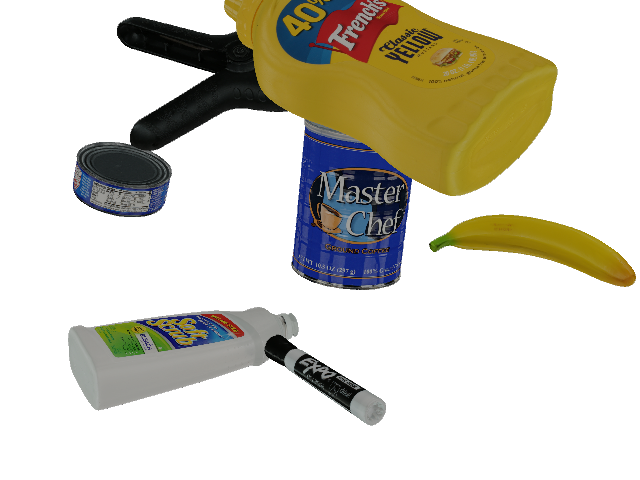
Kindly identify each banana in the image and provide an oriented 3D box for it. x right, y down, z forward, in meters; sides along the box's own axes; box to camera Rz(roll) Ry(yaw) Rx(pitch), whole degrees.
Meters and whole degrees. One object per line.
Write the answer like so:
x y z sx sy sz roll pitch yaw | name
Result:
0.210 0.007 1.039 0.198 0.037 0.069 9 47 23 | banana

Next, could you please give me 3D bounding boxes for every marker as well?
0.000 0.093 0.732 0.020 0.020 0.121 0 17 -38 | marker

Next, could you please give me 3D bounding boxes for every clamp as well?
-0.064 -0.128 0.761 0.171 0.120 0.039 -14 -29 -14 | clamp

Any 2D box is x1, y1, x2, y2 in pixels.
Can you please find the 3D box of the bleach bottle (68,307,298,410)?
-0.146 0.117 1.194 0.250 0.068 0.103 -12 32 -27 | bleach bottle

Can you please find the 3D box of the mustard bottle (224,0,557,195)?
0.022 -0.096 0.571 0.192 0.058 0.096 30 53 29 | mustard bottle

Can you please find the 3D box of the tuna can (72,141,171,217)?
-0.180 -0.055 0.966 0.086 0.034 0.086 13 27 -7 | tuna can

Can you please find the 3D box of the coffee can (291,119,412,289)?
0.030 -0.039 0.966 0.103 0.140 0.103 5 19 -2 | coffee can
